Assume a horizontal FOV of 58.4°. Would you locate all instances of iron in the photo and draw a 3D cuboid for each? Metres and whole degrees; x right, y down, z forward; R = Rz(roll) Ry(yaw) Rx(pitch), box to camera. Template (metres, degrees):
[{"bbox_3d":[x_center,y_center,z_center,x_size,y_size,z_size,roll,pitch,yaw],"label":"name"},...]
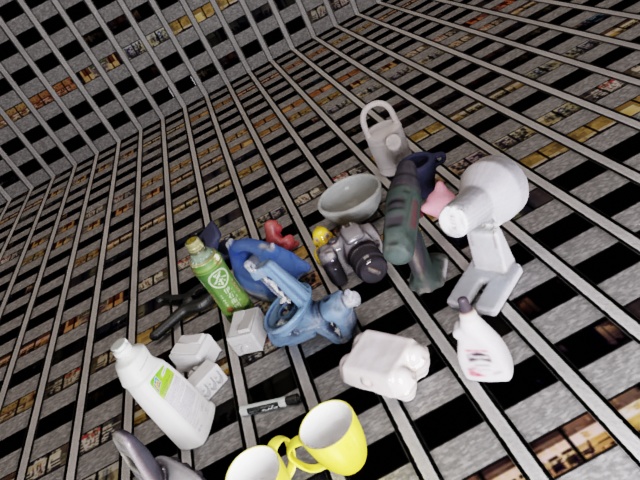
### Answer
[{"bbox_3d":[-0.150,0.047,1.321,0.257,0.142,0.119,9,47,44],"label":"iron"}]

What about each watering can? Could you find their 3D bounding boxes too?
[{"bbox_3d":[0.172,-0.268,1.477,0.101,0.194,0.172,-38,33,-16],"label":"watering can"}]

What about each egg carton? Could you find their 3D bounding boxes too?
[{"bbox_3d":[0.106,0.210,0.960,0.149,0.070,0.107,4,44,41],"label":"egg carton"}]

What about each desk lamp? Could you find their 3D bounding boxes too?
[{"bbox_3d":[0.286,-0.014,1.005,0.117,0.214,0.203,7,46,43],"label":"desk lamp"}]

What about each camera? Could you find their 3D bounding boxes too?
[{"bbox_3d":[0.074,0.034,1.207,0.143,0.101,0.136,-29,32,-1],"label":"camera"}]

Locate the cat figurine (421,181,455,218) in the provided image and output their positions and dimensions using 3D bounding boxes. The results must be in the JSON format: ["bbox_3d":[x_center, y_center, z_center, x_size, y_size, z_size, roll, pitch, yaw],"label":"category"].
[{"bbox_3d":[0.278,-0.073,1.189,0.127,0.118,0.067,-17,33,17],"label":"cat figurine"}]

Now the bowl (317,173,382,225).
[{"bbox_3d":[0.082,-0.086,1.399,0.167,0.075,0.167,-20,33,13],"label":"bowl"}]

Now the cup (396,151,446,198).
[{"bbox_3d":[0.249,-0.152,1.347,0.117,0.095,0.091,-23,32,8],"label":"cup"}]

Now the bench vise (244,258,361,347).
[{"bbox_3d":[-0.036,0.102,1.079,0.207,0.220,0.121,-23,32,8],"label":"bench vise"}]

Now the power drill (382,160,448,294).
[{"bbox_3d":[0.178,-0.013,1.092,0.075,0.209,0.230,-11,36,26],"label":"power drill"}]

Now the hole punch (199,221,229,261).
[{"bbox_3d":[-0.294,0.017,1.521,0.101,0.091,0.108,-33,32,-8],"label":"hole punch"}]

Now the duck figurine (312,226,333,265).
[{"bbox_3d":[0.012,0.005,1.311,0.077,0.086,0.104,-24,32,6],"label":"duck figurine"}]

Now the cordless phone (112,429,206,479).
[{"bbox_3d":[-0.244,0.372,0.885,0.147,0.185,0.094,2,43,39],"label":"cordless phone"}]

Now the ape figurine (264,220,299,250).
[{"bbox_3d":[-0.106,-0.011,1.418,0.076,0.092,0.077,-33,32,-8],"label":"ape figurine"}]

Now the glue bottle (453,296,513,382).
[{"bbox_3d":[0.233,0.146,0.855,0.078,0.173,0.037,-9,37,28],"label":"glue bottle"}]
